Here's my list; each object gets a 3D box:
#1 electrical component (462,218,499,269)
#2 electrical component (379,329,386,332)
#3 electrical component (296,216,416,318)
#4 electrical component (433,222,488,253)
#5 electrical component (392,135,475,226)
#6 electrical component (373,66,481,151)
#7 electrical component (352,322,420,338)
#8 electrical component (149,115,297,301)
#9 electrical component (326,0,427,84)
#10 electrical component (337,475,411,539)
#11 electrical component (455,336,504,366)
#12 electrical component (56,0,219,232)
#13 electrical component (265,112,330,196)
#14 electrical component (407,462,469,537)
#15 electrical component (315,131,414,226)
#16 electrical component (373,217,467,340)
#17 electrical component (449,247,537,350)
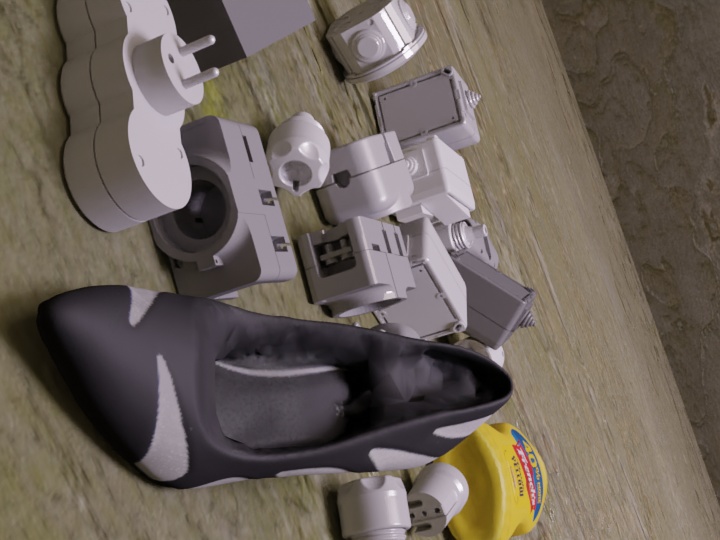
[{"bbox_3d":[0.109,-0.004,1.065,0.077,0.043,0.079,38,38,-58],"label":"electrical component"},{"bbox_3d":[-0.010,0.067,0.659,0.077,0.065,0.047,37,28,-8],"label":"electrical component"},{"bbox_3d":[0.000,0.000,0.755,0.089,0.050,0.055,8,65,-69],"label":"electrical component"},{"bbox_3d":[0.089,-0.030,1.007,0.035,0.061,0.035,-13,90,-69],"label":"electrical component"},{"bbox_3d":[0.058,-0.075,0.961,0.096,0.062,0.061,22,53,-66],"label":"electrical component"},{"bbox_3d":[0.070,-0.143,1.002,0.061,0.096,0.061,31,45,-64],"label":"electrical component"},{"bbox_3d":[0.014,0.068,0.741,0.079,0.044,0.077,55,26,-38],"label":"electrical component"},{"bbox_3d":[-0.077,-0.031,0.574,0.056,0.050,0.089,-2,75,-70],"label":"electrical component"},{"bbox_3d":[0.013,-0.200,0.928,0.051,0.080,0.080,57,24,-23],"label":"electrical component"},{"bbox_3d":[0.010,0.158,0.653,0.043,0.043,0.062,33,44,-61],"label":"electrical component"},{"bbox_3d":[0.110,0.081,0.993,0.081,0.043,0.043,-9,81,-70],"label":"electrical component"},{"bbox_3d":[-0.101,-0.092,0.525,0.052,0.074,0.138,37,40,-59],"label":"electrical component"},{"bbox_3d":[-0.041,-0.083,0.728,0.043,0.043,0.062,58,22,-36],"label":"electrical component"},{"bbox_3d":[0.053,0.165,0.771,0.046,0.040,0.040,-34,105,-64],"label":"electrical component"},{"bbox_3d":[0.003,-0.067,0.818,0.059,0.054,0.095,70,19,-5],"label":"electrical component"},{"bbox_3d":[0.038,0.004,0.838,0.096,0.062,0.061,57,24,-35],"label":"electrical component"},{"bbox_3d":[0.111,0.031,0.963,0.096,0.061,0.062,33,15,12],"label":"electrical component"}]
